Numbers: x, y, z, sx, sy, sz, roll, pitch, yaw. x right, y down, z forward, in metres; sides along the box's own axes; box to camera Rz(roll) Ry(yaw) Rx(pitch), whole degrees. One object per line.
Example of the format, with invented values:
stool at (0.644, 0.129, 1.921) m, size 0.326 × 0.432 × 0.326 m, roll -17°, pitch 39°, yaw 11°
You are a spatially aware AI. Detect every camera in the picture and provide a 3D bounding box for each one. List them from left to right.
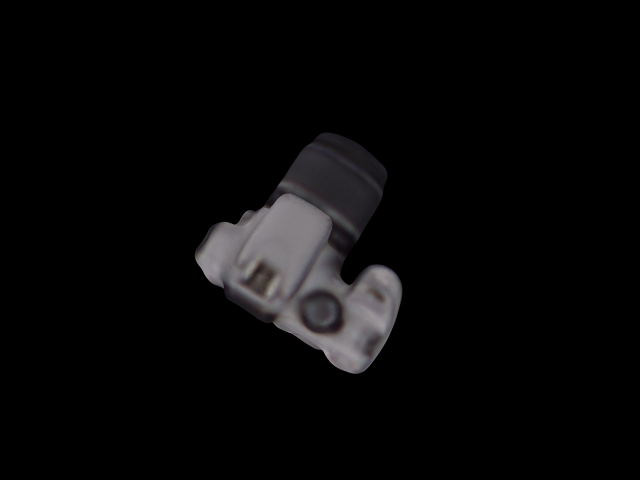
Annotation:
camera at (0.004, 0.001, 0.400) m, size 0.143 × 0.101 × 0.137 m, roll 31°, pitch 83°, yaw 5°
